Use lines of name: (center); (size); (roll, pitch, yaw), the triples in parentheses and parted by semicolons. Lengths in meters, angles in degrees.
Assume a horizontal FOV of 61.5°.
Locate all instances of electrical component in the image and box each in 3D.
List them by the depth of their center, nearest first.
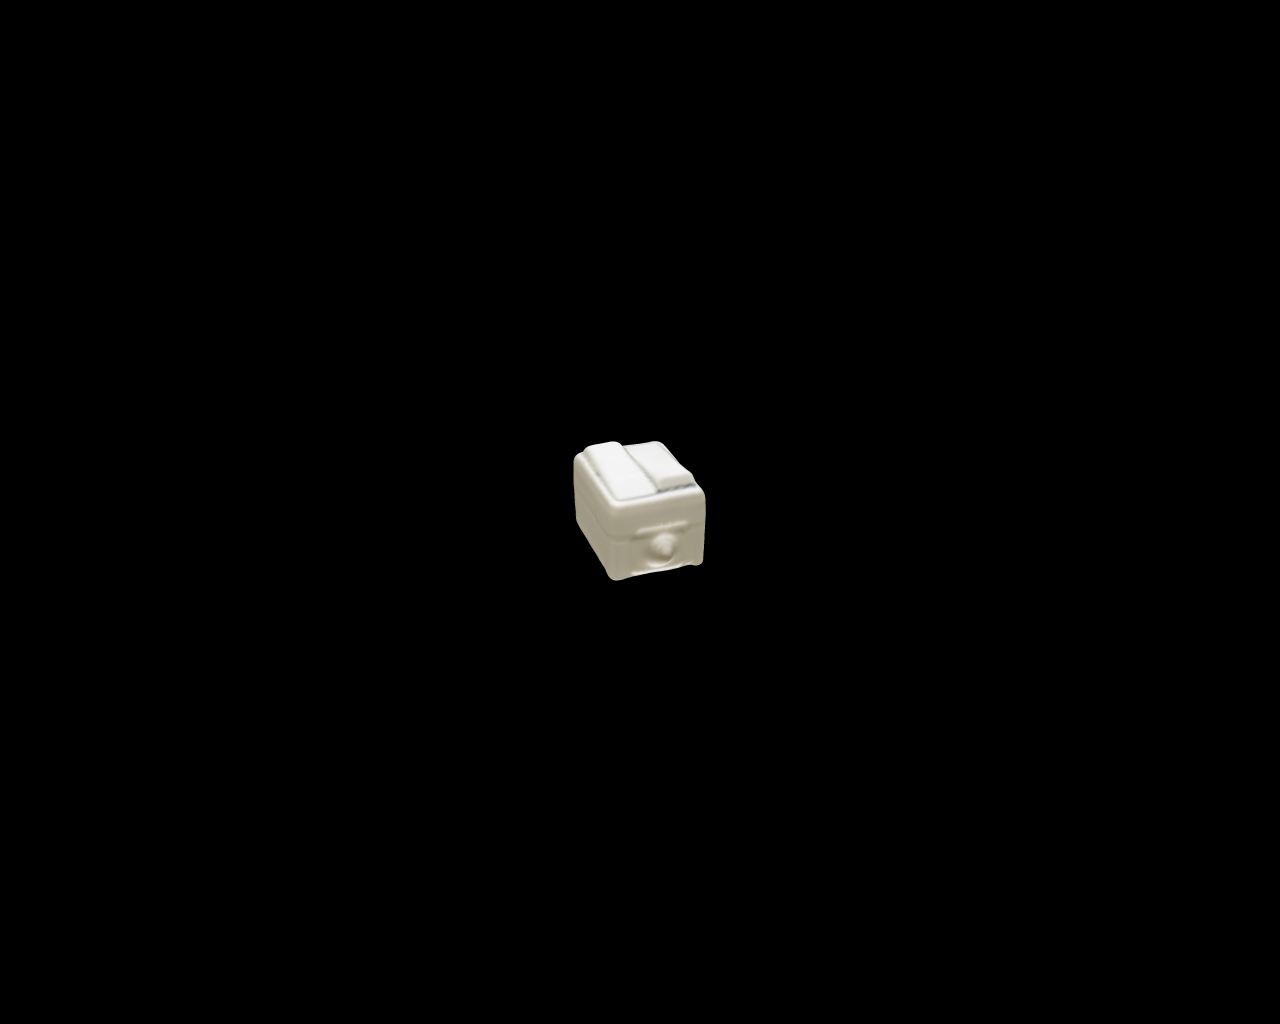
electrical component: (0.001, -0.003, 0.650); (0.062, 0.061, 0.096); (-9, 30, -16)
